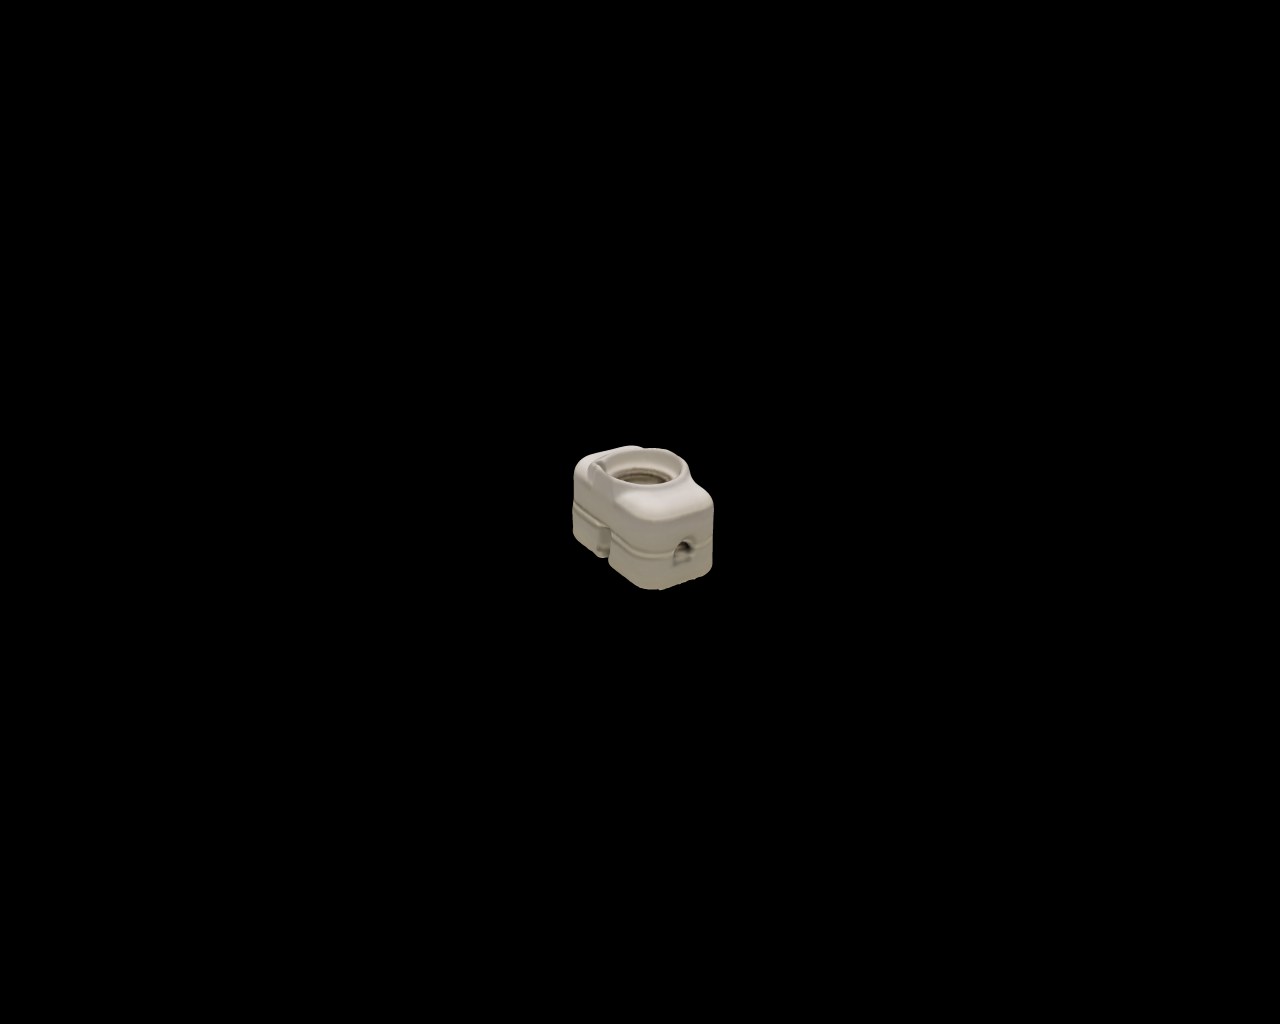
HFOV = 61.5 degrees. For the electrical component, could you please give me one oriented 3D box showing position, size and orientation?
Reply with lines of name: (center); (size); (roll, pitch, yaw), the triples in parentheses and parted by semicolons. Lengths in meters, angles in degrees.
electrical component: (0.001, -0.003, 0.650); (0.054, 0.059, 0.095); (-16, 31, -28)
